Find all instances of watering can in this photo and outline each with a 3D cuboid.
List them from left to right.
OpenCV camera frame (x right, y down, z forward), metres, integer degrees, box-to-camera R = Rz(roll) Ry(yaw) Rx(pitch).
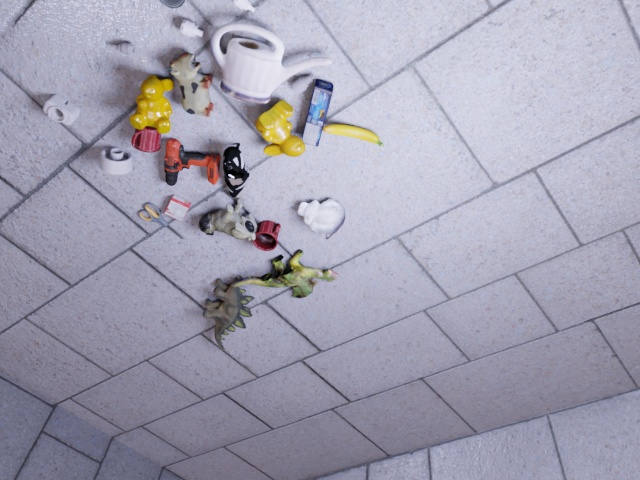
[{"bbox_3d":[-0.157,-0.497,1.504,0.347,0.106,0.219,18,130,-6],"label":"watering can"}]

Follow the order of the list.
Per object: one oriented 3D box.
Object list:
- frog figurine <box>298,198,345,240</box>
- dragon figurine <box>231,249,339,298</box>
[{"bbox_3d":[0.006,-0.091,1.813,0.159,0.123,0.137,36,92,-11],"label":"frog figurine"},{"bbox_3d":[-0.121,0.172,2.052,0.408,0.125,0.238,-19,133,20],"label":"dragon figurine"}]
